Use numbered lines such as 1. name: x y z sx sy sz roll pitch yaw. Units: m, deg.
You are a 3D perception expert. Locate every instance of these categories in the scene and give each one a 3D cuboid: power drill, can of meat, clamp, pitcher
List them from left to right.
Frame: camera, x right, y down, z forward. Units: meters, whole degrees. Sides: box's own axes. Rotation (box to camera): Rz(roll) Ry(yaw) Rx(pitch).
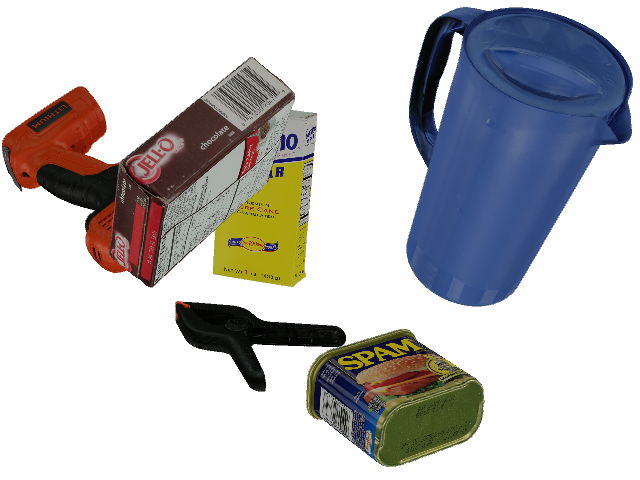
1. power drill: -0.165 -0.068 0.915 0.188 0.057 0.184 27 54 33
2. clamp: -0.097 0.116 1.258 0.210 0.036 0.164 14 23 27
3. can of meat: 0.055 0.113 0.768 0.101 0.057 0.084 -12 27 -33
4. pitcher: 0.143 -0.066 0.887 0.145 0.149 0.243 7 -44 -8

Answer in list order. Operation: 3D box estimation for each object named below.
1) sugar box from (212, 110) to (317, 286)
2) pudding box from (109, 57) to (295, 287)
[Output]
1. sugar box: -0.058 -0.047 1.095 0.093 0.176 0.048 8 17 16
2. pudding box: -0.068 -0.038 0.603 0.113 0.039 0.090 -43 -13 -33
